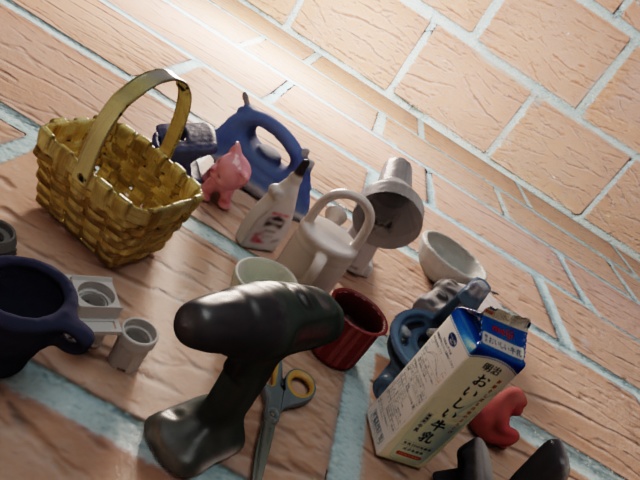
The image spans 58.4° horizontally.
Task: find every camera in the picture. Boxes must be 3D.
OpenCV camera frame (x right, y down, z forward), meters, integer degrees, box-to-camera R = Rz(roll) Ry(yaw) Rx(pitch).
[{"bbox_3d":[0.234,0.144,1.000,0.136,0.100,0.144,43,26,18],"label":"camera"}]

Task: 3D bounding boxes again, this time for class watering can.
[{"bbox_3d":[0.006,0.002,0.863,0.101,0.194,0.172,21,27,-26],"label":"watering can"}]

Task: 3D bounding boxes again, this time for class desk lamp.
[{"bbox_3d":[0.097,-0.041,1.031,0.118,0.213,0.203,29,25,-10],"label":"desk lamp"}]

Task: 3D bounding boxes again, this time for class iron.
[{"bbox_3d":[-0.092,-0.162,1.105,0.258,0.141,0.119,38,25,9],"label":"iron"}]

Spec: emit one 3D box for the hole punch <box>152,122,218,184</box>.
[{"bbox_3d":[-0.237,-0.161,0.984,0.101,0.091,0.108,18,29,-32],"label":"hole punch"}]

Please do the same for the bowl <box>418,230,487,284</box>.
[{"bbox_3d":[0.272,0.057,1.237,0.168,0.074,0.167,28,25,-14],"label":"bowl"}]

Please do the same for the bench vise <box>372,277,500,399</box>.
[{"bbox_3d":[0.167,0.119,0.819,0.121,0.219,0.207,33,24,-2],"label":"bench vise"}]

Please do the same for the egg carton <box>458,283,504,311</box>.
[{"bbox_3d":[0.301,0.143,1.123,0.151,0.069,0.107,14,31,-37],"label":"egg carton"}]

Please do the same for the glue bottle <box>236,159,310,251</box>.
[{"bbox_3d":[-0.064,-0.058,0.911,0.078,0.173,0.037,8,35,-44],"label":"glue bottle"}]

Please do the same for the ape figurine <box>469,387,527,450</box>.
[{"bbox_3d":[0.272,0.257,0.852,0.076,0.092,0.078,29,25,-10],"label":"ape figurine"}]

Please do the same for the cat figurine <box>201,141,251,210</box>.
[{"bbox_3d":[-0.155,-0.118,0.975,0.067,0.117,0.127,24,26,-20],"label":"cat figurine"}]

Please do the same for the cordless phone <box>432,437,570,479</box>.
[{"bbox_3d":[0.211,0.270,0.640,0.094,0.185,0.147,31,24,-6],"label":"cordless phone"}]

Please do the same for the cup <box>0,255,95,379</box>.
[{"bbox_3d":[-0.262,0.082,0.506,0.118,0.095,0.092,33,24,-3],"label":"cup"}]

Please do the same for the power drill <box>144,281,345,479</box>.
[{"bbox_3d":[-0.076,0.120,0.529,0.075,0.208,0.230,44,26,22],"label":"power drill"}]
